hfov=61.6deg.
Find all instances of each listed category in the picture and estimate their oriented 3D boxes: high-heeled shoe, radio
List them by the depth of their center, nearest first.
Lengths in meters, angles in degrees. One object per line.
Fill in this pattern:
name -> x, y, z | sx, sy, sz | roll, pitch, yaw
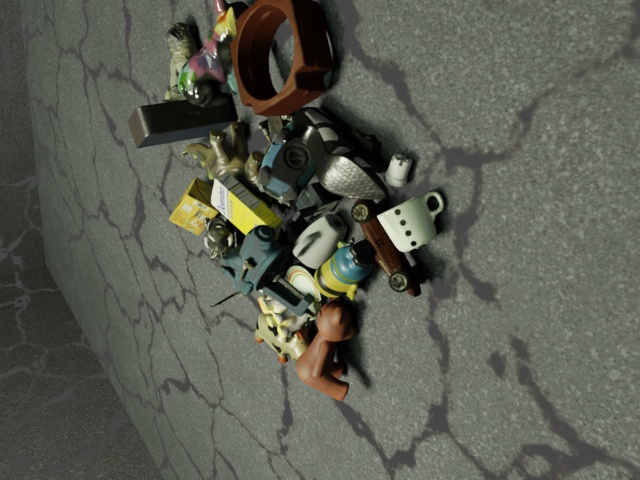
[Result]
high-heeled shoe -> 0.044, -0.163, 0.989 | 0.249, 0.145, 0.086 | 34, 135, 14
radio -> -0.330, -0.282, 1.281 | 0.131, 0.229, 0.073 | -10, 96, 57

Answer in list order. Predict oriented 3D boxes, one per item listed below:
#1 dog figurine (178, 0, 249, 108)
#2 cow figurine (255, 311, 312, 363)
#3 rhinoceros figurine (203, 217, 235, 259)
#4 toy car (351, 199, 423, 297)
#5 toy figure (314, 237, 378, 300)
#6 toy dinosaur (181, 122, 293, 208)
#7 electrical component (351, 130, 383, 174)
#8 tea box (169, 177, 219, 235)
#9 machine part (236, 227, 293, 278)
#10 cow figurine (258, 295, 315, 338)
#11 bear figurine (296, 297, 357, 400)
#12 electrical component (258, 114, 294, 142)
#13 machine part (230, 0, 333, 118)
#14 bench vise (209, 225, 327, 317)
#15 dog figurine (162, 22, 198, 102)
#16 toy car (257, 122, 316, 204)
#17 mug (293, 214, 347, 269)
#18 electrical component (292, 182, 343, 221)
dog figurine -> -0.218, -0.405, 1.136 | 0.109, 0.191, 0.219 | 56, 156, 29
cow figurine -> -0.083, 0.232, 1.316 | 0.195, 0.085, 0.127 | 31, 134, 41
rhinoceros figurine -> -0.243, -0.002, 1.297 | 0.190, 0.073, 0.112 | 112, 153, -75
toy car -> 0.117, 0.014, 0.956 | 0.053, 0.089, 0.202 | -31, 80, 21
toy figure -> 0.049, 0.055, 1.054 | 0.180, 0.089, 0.082 | 125, 159, -61
toy dinosaur -> -0.210, -0.171, 1.278 | 0.472, 0.105, 0.198 | 36, 132, 38
electrical component -> 0.085, -0.160, 0.980 | 0.094, 0.021, 0.063 | 43, 135, 40
tea box -> -0.335, -0.089, 1.464 | 0.098, 0.068, 0.169 | 31, 146, -20
machine part -> -0.140, 0.022, 1.315 | 0.180, 0.056, 0.179 | 25, 123, 45
cow figurine -> -0.082, 0.156, 1.246 | 0.167, 0.098, 0.068 | 31, 140, 61
bear figurine -> 0.032, 0.224, 1.162 | 0.195, 0.132, 0.120 | -61, 15, 10
electrical component -> -0.088, -0.240, 1.134 | 0.102, 0.045, 0.078 | 34, 152, 35
machine part -> -0.075, -0.351, 1.024 | 0.202, 0.087, 0.201 | -17, 84, 45
bench vise -> -0.106, 0.088, 1.147 | 0.241, 0.129, 0.223 | 38, 123, 10
dog figurine -> -0.348, -0.427, 1.362 | 0.172, 0.121, 0.190 | -31, 67, 49
toy car -> -0.061, -0.145, 1.083 | 0.109, 0.161, 0.103 | 29, 167, -6
mug -> -0.002, -0.003, 1.097 | 0.107, 0.109, 0.081 | -51, 61, 33
electrical component -> -0.012, -0.075, 1.061 | 0.048, 0.119, 0.075 | 58, 143, 15
